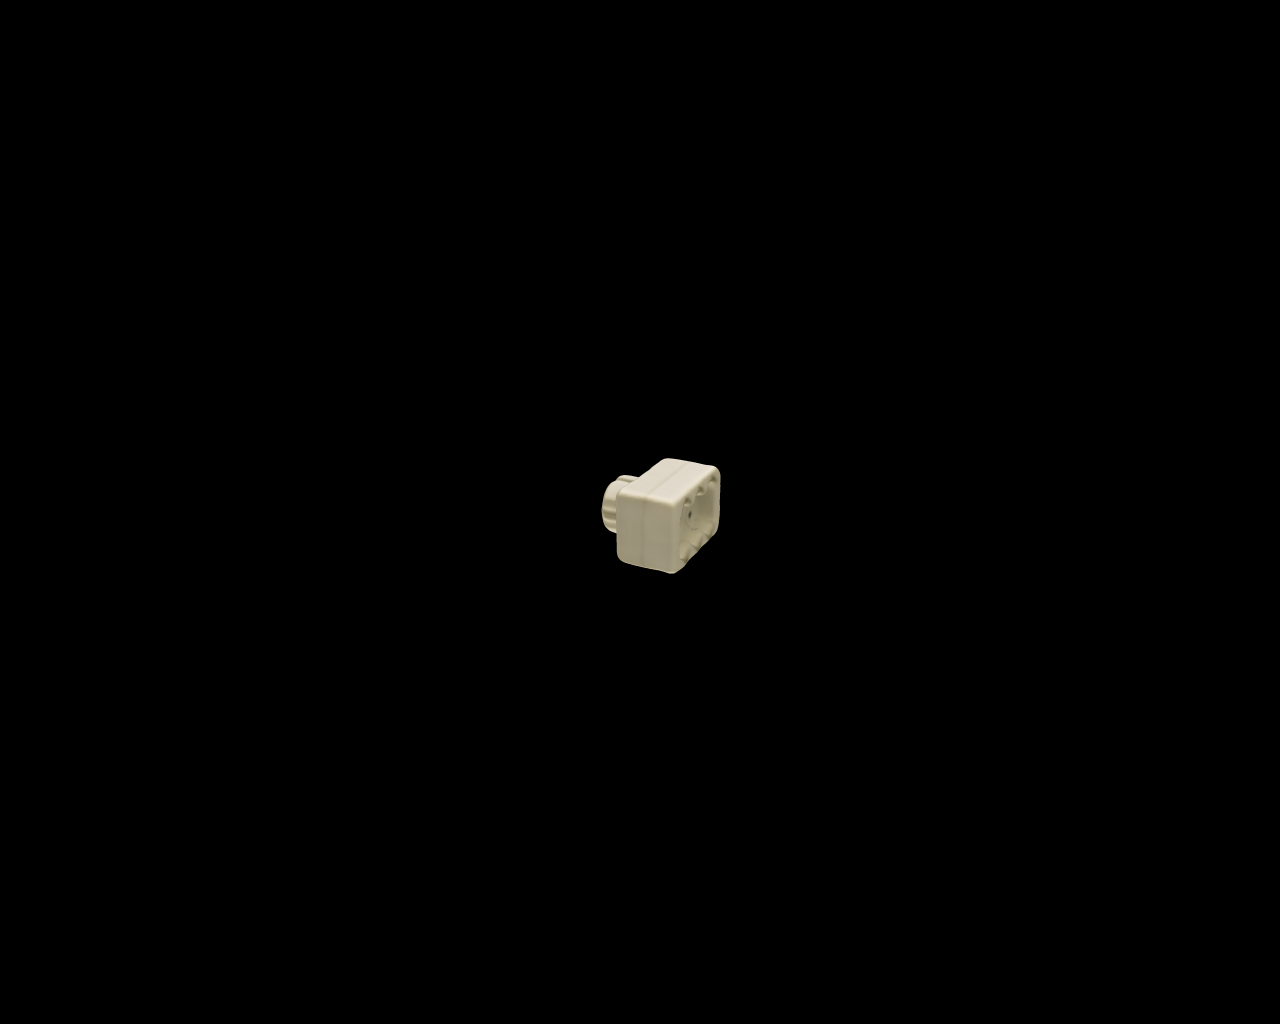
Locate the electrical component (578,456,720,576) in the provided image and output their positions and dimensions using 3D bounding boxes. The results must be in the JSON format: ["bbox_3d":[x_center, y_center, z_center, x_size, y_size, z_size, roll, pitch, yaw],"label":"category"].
[{"bbox_3d":[0.001,-0.003,0.650,0.077,0.047,0.066,12,27,25],"label":"electrical component"}]
